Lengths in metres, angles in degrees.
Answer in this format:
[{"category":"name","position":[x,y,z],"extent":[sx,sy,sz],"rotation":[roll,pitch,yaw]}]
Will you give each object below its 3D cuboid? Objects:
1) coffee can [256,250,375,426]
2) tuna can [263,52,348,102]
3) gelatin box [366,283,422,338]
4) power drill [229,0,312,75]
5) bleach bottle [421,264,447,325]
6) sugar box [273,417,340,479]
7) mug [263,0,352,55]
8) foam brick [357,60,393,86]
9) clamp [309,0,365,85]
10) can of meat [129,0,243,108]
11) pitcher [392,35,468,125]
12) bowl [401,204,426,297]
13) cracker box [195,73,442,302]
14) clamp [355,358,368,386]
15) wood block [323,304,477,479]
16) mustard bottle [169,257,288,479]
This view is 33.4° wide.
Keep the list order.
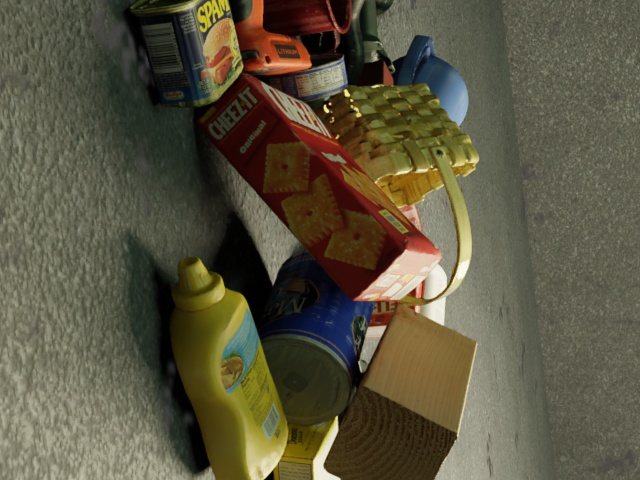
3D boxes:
[{"category":"coffee can","position":[-0.009,0.089,1.001],"extent":[0.140,0.103,0.103],"rotation":[-70,149,-54]},{"category":"tuna can","position":[-0.015,-0.165,1.089],"extent":[0.086,0.086,0.034],"rotation":[-53,136,-64]},{"category":"gelatin box","position":[0.077,0.079,1.288],"extent":[0.030,0.089,0.073],"rotation":[62,28,-49]},{"category":"power drill","position":[-0.057,-0.251,1.002],"extent":[0.184,0.057,0.187],"rotation":[-18,100,-58]},{"category":"bleach bottle","position":[0.141,0.161,1.509],"extent":[0.102,0.068,0.251],"rotation":[43,46,-63]},{"category":"sugar box","position":[-0.010,0.254,1.005],"extent":[0.093,0.048,0.176],"rotation":[-53,146,-64]},{"category":"mug","position":[-0.016,-0.246,1.116],"extent":[0.093,0.082,0.117],"rotation":[-74,152,-48]},{"category":"foam brick","position":[0.048,-0.179,1.299],"extent":[0.053,0.078,0.051],"rotation":[44,42,-63]},{"category":"clamp","position":[0.013,-0.255,1.213],"extent":[0.165,0.036,0.210],"rotation":[42,-43,48]},{"category":"can of meat","position":[-0.104,-0.162,0.863],"extent":[0.102,0.057,0.084],"rotation":[-62,145,-58]},{"category":"pitcher","position":[0.112,-0.155,1.413],"extent":[0.149,0.145,0.242],"rotation":[49,32,-13]},{"category":"bowl","position":[0.098,0.016,1.428],"extent":[0.162,0.055,0.162],"rotation":[-6,90,-72]},{"category":"cracker box","position":[0.006,-0.043,0.962],"extent":[0.214,0.072,0.164],"rotation":[49,11,15]},{"category":"clamp","position":[0.038,0.157,1.231],"extent":[0.171,0.039,0.120],"rotation":[53,42,-63]},{"category":"wood block","position":[0.078,0.148,0.978],"extent":[0.090,0.091,0.206],"rotation":[-66,175,20]},{"category":"mustard bottle","position":[-0.078,0.099,0.857],"extent":[0.096,0.058,0.191],"rotation":[-61,142,-55]}]
